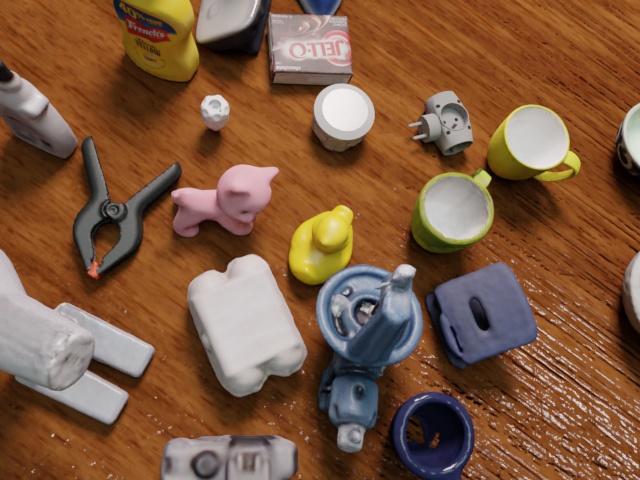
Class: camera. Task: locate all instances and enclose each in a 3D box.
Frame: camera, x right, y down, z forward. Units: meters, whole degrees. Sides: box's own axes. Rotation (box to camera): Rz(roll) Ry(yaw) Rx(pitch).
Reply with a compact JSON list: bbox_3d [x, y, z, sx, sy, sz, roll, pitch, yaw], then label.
[{"bbox_3d":[-0.094,0.277,0.598,0.143,0.100,0.137,2,75,-9],"label":"camera"}]

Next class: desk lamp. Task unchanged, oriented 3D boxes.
[{"bbox_3d":[-0.282,0.091,0.556,0.203,0.213,0.118,26,72,-2],"label":"desk lamp"}]

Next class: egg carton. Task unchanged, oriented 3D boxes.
[{"bbox_3d":[-0.087,0.098,0.663,0.107,0.069,0.150,-24,80,-15],"label":"egg carton"}]

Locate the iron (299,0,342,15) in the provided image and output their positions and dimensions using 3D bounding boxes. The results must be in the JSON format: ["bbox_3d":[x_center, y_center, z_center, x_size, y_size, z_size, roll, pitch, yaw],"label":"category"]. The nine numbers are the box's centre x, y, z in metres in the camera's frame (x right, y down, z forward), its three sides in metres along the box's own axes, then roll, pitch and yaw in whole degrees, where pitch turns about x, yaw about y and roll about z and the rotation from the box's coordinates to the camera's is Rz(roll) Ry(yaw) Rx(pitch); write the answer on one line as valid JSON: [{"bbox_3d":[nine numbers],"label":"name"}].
[{"bbox_3d":[0.006,-0.445,0.787,0.119,0.141,0.258,-2,76,-10],"label":"iron"}]

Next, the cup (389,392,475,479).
[{"bbox_3d":[0.122,0.232,0.651,0.092,0.095,0.118,-21,80,-14],"label":"cup"}]

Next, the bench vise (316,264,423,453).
[{"bbox_3d":[0.063,0.113,0.607,0.121,0.219,0.207,-6,76,-11],"label":"bench vise"}]

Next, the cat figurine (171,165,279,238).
[{"bbox_3d":[-0.112,-0.050,0.673,0.128,0.117,0.067,-4,76,-11],"label":"cat figurine"}]

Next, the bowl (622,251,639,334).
[{"bbox_3d":[0.468,0.079,0.762,0.167,0.074,0.167,3,75,-9],"label":"bowl"}]

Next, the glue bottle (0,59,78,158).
[{"bbox_3d":[-0.326,-0.149,0.633,0.078,0.173,0.037,27,72,-1],"label":"glue bottle"}]

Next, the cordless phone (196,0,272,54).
[{"bbox_3d":[-0.104,-0.336,0.716,0.094,0.185,0.147,8,74,-7],"label":"cordless phone"}]

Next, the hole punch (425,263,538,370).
[{"bbox_3d":[0.196,0.094,0.702,0.101,0.091,0.108,-19,79,-14],"label":"hole punch"}]

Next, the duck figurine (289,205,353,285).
[{"bbox_3d":[0.006,0.002,0.696,0.077,0.086,0.105,34,72,0],"label":"duck figurine"}]
